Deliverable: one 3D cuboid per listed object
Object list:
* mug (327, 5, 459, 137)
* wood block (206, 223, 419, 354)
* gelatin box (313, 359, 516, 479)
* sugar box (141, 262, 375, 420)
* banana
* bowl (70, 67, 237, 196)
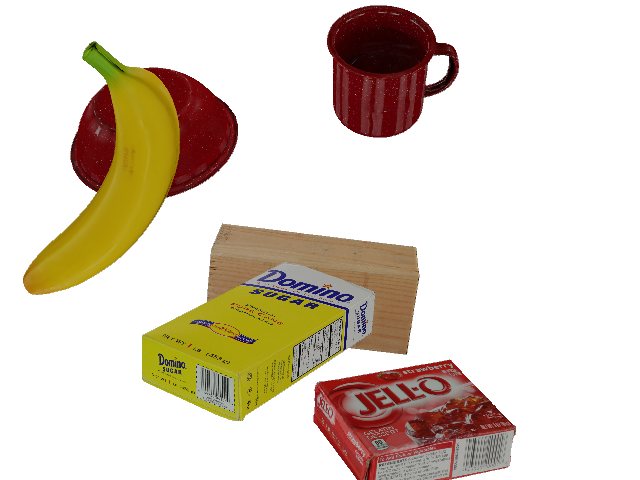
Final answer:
[{"bbox_3d":[0.064,-0.147,0.938,0.117,0.093,0.081,-8,-38,-6],"label":"mug"},{"bbox_3d":[-0.009,0.049,1.097,0.206,0.091,0.090,7,19,0],"label":"wood block"},{"bbox_3d":[0.050,0.100,0.585,0.089,0.030,0.073,-6,26,-22],"label":"gelatin box"},{"bbox_3d":[-0.043,0.071,0.815,0.093,0.048,0.175,18,30,30],"label":"sugar box"},{"bbox_3d":[-0.128,-0.033,0.645,0.069,0.198,0.037,18,38,-10],"label":"banana"},{"bbox_3d":[-0.160,-0.112,0.996,0.162,0.162,0.055,0,-42,8],"label":"bowl"}]
